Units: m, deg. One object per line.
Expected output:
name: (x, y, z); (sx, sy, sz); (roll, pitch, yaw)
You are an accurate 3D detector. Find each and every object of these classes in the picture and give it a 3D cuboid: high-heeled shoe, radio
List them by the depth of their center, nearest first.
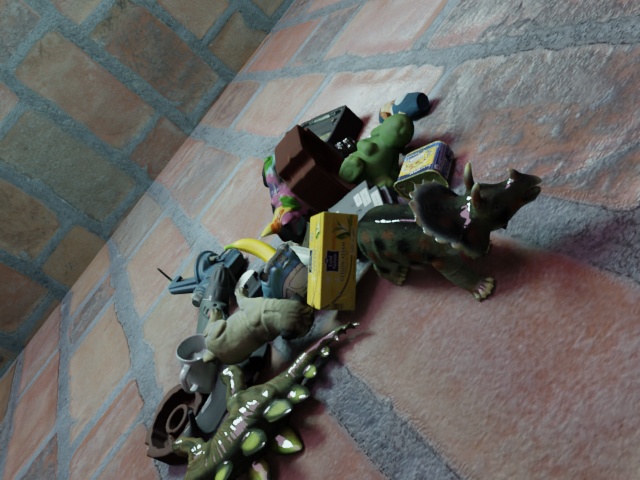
high-heeled shoe: (-0.175, 0.318, 1.057); (0.086, 0.145, 0.249); (23, 44, 32)
radio: (0.005, -0.272, 1.444); (0.230, 0.073, 0.131); (-4, 54, 54)

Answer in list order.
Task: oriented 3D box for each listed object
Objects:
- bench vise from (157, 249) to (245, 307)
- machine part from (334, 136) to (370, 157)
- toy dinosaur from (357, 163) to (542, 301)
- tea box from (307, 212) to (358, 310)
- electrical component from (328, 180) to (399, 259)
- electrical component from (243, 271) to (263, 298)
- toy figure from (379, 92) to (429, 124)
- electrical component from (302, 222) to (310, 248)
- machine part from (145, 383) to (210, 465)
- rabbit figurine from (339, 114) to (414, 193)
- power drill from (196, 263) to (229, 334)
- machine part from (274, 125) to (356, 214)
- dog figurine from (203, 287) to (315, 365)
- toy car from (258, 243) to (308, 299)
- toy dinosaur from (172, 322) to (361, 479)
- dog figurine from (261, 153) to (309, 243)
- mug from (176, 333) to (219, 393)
bench vise: (-0.305, 0.109, 1.383); (0.241, 0.128, 0.224); (-11, 37, 27)
machine part: (0.092, -0.213, 1.218); (0.084, 0.039, 0.139); (-20, -1, 37)
toy dinosaur: (0.134, -0.009, 0.818); (0.405, 0.192, 0.131); (-6, 50, 52)
tea box: (0.021, 0.039, 0.960); (0.098, 0.068, 0.169); (162, 110, -74)
electrical component: (0.090, -0.044, 1.033); (0.134, 0.058, 0.115); (-35, 53, 29)
electrical component: (-0.118, 0.122, 1.160); (0.048, 0.074, 0.119); (-51, 24, 2)
toy figure: (0.184, -0.300, 1.236); (0.064, 0.057, 0.155); (-21, 10, -32)
electrical component: (-0.003, -0.003, 1.175); (0.102, 0.045, 0.078); (-138, 58, -64)
machine part: (-0.288, 0.380, 1.122); (0.179, 0.056, 0.179); (-33, 32, 24)
rabbit figurine: (0.140, -0.183, 1.100); (0.170, 0.121, 0.159); (-53, 2, 29)
power drill: (-0.208, 0.174, 1.178); (0.208, 0.086, 0.232); (10, 84, 48)
machine part: (-0.001, -0.140, 1.161); (0.087, 0.201, 0.202); (-44, 29, 19)
dog figurine: (-0.113, 0.167, 0.964); (0.191, 0.121, 0.172); (-2, 51, 55)
toy car: (-0.054, 0.088, 1.063); (0.103, 0.161, 0.109); (24, 53, 22)
toy dinosaur: (-0.108, 0.306, 0.910); (0.471, 0.105, 0.199); (-54, 34, -7)
dog figurine: (-0.087, -0.095, 1.274); (0.108, 0.191, 0.219); (-26, 21, 29)
mug: (-0.238, 0.260, 1.070); (0.081, 0.107, 0.109); (-2, 31, 13)
